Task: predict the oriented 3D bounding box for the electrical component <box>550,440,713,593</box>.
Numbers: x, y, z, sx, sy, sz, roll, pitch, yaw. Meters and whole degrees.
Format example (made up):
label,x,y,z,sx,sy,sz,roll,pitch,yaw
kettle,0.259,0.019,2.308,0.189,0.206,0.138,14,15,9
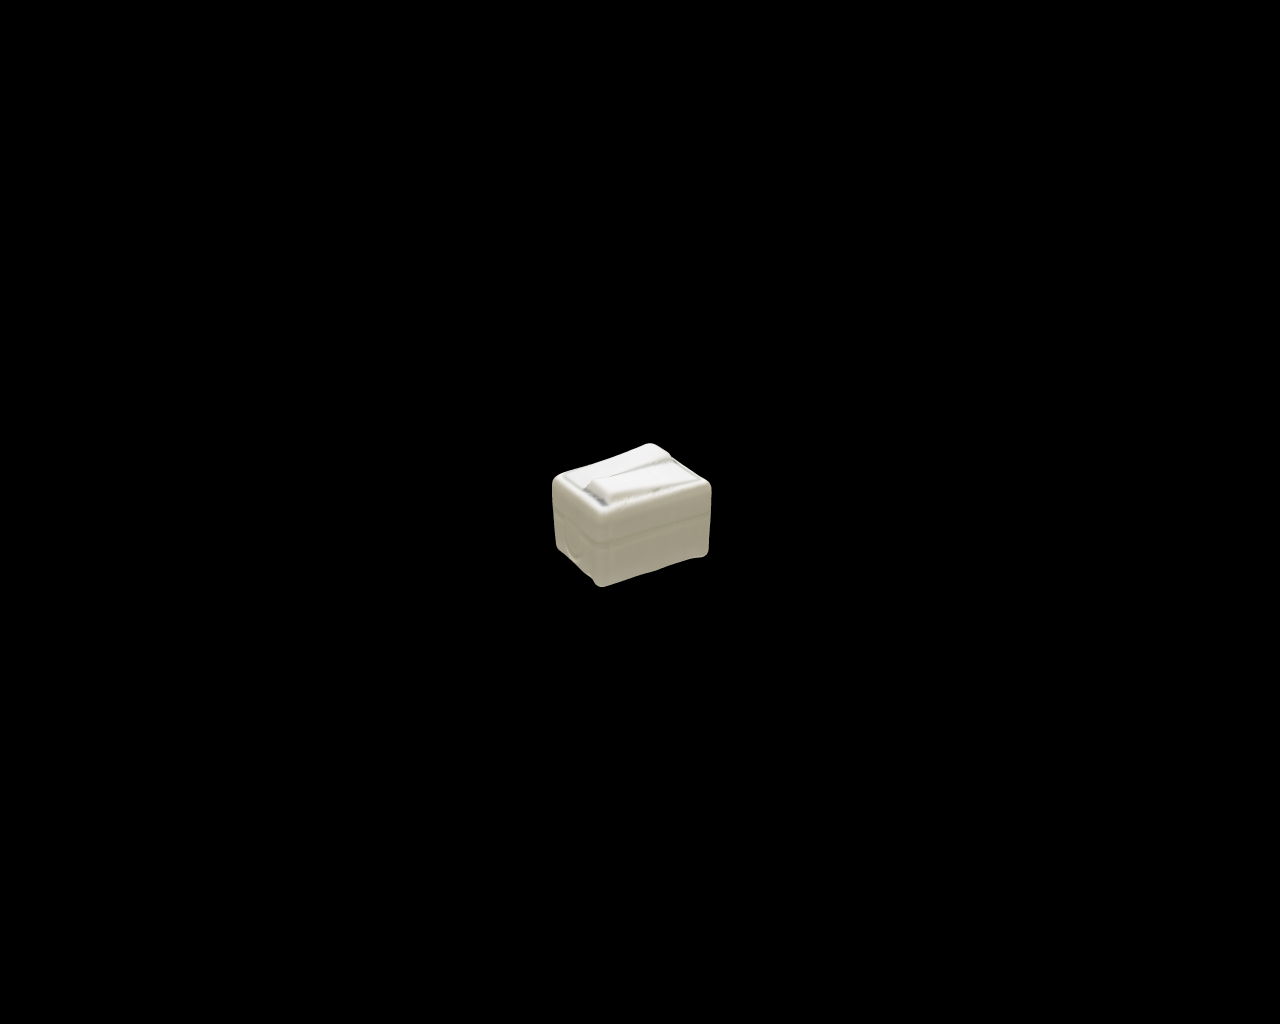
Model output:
label,x,y,z,sx,sy,sz,roll,pitch,yaw
electrical component,0.001,-0.003,0.650,0.096,0.061,0.062,-16,32,-27
